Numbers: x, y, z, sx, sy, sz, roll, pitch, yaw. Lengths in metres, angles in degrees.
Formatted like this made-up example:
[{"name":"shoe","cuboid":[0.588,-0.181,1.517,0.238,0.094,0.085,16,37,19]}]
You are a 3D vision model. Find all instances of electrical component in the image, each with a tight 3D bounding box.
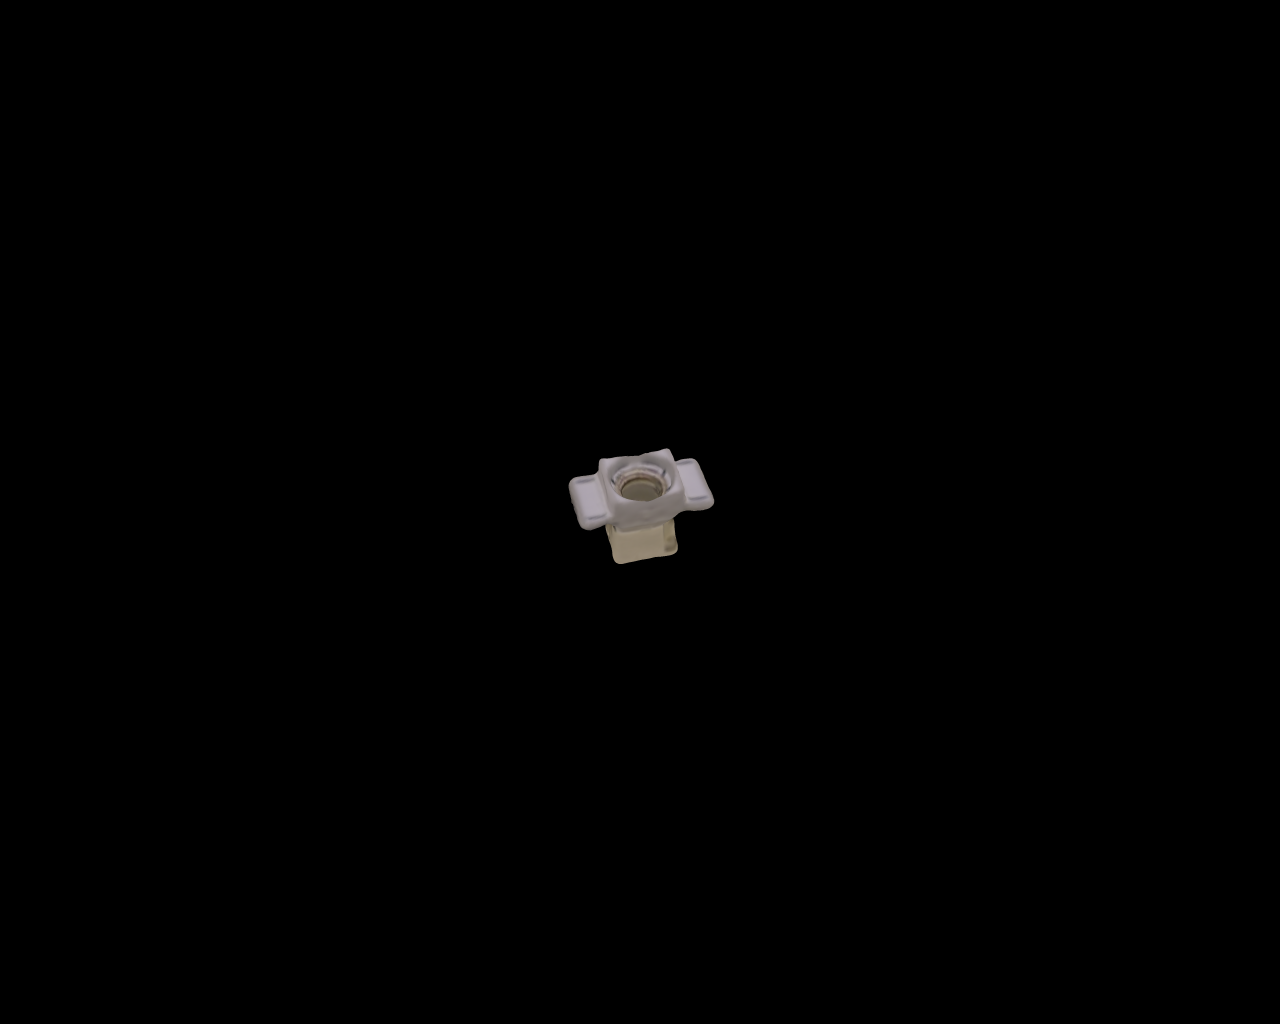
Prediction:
[{"name":"electrical component","cuboid":[0.001,-0.003,0.650,0.081,0.042,0.063,-9,-43,-8]}]
